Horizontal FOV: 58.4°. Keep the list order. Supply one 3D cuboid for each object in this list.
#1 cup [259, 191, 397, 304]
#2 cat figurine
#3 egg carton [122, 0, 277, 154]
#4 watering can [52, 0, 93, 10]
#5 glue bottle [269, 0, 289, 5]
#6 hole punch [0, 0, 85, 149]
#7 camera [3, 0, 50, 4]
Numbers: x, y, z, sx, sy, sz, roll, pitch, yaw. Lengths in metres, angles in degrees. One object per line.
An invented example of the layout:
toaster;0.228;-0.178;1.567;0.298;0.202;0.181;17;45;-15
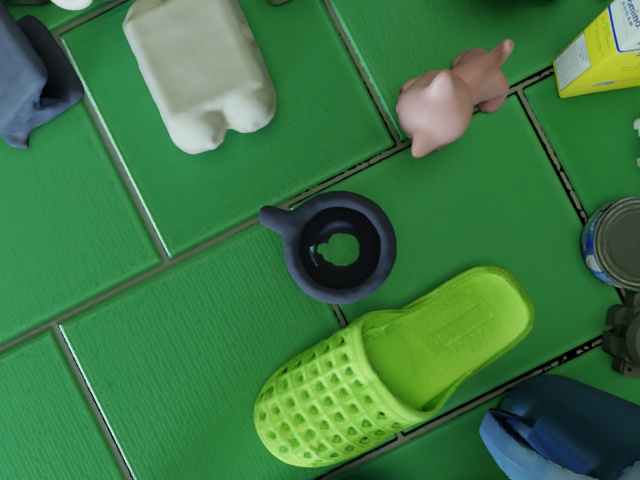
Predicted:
cup;0.005;0.002;0.501;0.117;0.095;0.092;23;89;2
cat figurine;0.113;-0.124;0.490;0.128;0.117;0.067;-39;88;0
egg carton;-0.106;-0.159;0.518;0.107;0.069;0.150;-25;89;1
watering can;-0.203;-0.276;0.460;0.101;0.194;0.173;-29;88;1
glue bottle;-0.023;-0.255;0.467;0.078;0.173;0.037;-26;88;1
hole punch;-0.286;-0.151;0.510;0.101;0.091;0.109;-35;88;0
camera;-0.327;-0.291;0.509;0.143;0.101;0.137;1;89;1
